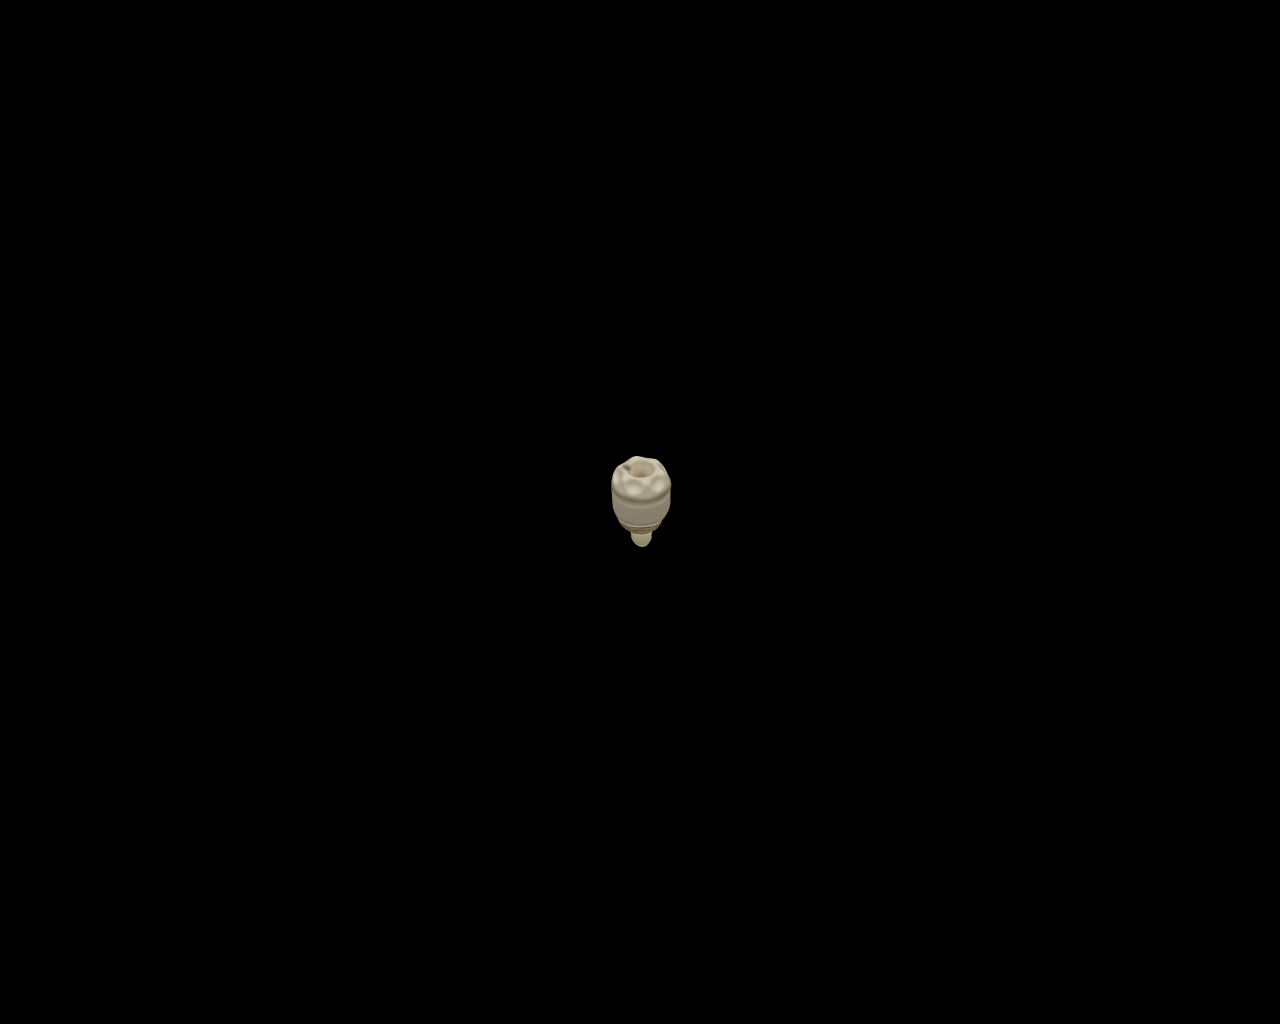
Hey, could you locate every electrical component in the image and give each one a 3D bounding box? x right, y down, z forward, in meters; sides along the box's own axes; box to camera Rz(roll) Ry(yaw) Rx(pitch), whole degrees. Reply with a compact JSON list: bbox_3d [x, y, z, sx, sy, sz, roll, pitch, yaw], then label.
[{"bbox_3d":[0.001,-0.003,0.650,0.035,0.061,0.035,0,40,0],"label":"electrical component"}]
